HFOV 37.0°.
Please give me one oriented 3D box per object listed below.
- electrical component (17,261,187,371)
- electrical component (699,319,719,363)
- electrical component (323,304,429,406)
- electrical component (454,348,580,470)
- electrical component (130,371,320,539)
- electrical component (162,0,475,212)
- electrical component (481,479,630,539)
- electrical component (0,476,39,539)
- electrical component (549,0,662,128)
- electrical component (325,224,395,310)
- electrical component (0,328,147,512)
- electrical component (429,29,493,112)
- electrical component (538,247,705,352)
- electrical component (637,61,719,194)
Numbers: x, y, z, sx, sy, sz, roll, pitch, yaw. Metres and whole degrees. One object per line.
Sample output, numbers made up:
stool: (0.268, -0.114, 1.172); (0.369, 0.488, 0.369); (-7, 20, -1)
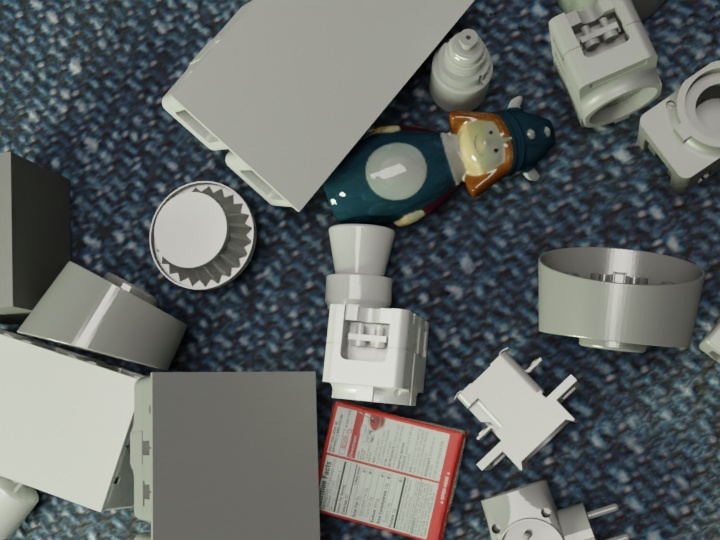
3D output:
electrical component: (-0.169, 0.038, 0.720); (0.099, 0.099, 0.064); (27, 82, 15)
electrical component: (0.257, 0.035, 0.651); (0.066, 0.047, 0.076); (39, 91, 15)
electrical component: (0.011, 0.056, 0.680); (0.050, 0.089, 0.055); (4, 83, 13)
electrical component: (0.099, 0.088, 0.682); (0.081, 0.042, 0.064); (-44, 72, 3)
electrical component: (-0.085, 0.159, 0.676); (0.105, 0.060, 0.186); (2, 80, -24)
electrical component: (-0.028, -0.143, 0.699); (0.105, 0.060, 0.186); (42, 80, -18)
electrical component: (0.124, 0.167, 0.662); (0.079, 0.044, 0.077); (-20, 78, 9)
electrical component: (-0.259, 0.173, 0.748); (0.040, 0.040, 0.078); (38, 92, 15)
electrical component: (0.154, -0.127, 0.676); (0.050, 0.089, 0.055); (-23, 77, 8)
electrical component: (0.000, 0.000, 0.715); (0.045, 0.045, 0.055); (1, 82, 13)
electrical component: (-0.216, 0.099, 0.739); (0.150, 0.062, 0.089); (16, 84, 14)
electrical component: (0.067, -0.133, 0.706); (0.040, 0.078, 0.040); (0, 74, 0)
electrical component: (0.156, 0.016, 0.653); (0.099, 0.099, 0.064); (6, 90, 13)
electrical component: (0.225, -0.096, 0.673); (0.089, 0.056, 0.050); (-35, 76, 6)
